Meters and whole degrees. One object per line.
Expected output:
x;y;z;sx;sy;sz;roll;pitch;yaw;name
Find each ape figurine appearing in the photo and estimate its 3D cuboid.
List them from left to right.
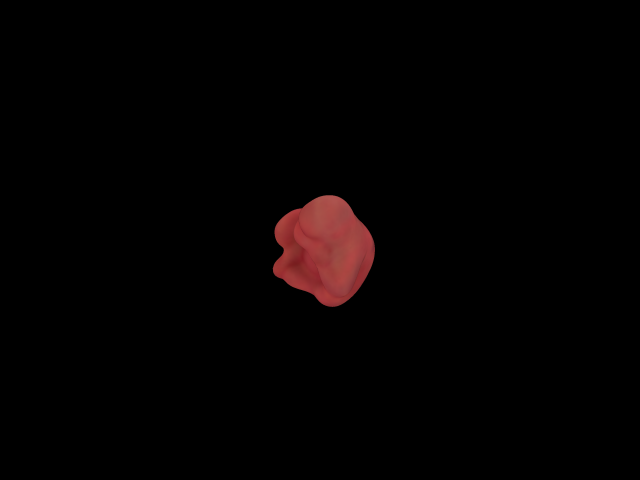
0.004;0.001;0.400;0.076;0.092;0.077;-14;57;-9;ape figurine
